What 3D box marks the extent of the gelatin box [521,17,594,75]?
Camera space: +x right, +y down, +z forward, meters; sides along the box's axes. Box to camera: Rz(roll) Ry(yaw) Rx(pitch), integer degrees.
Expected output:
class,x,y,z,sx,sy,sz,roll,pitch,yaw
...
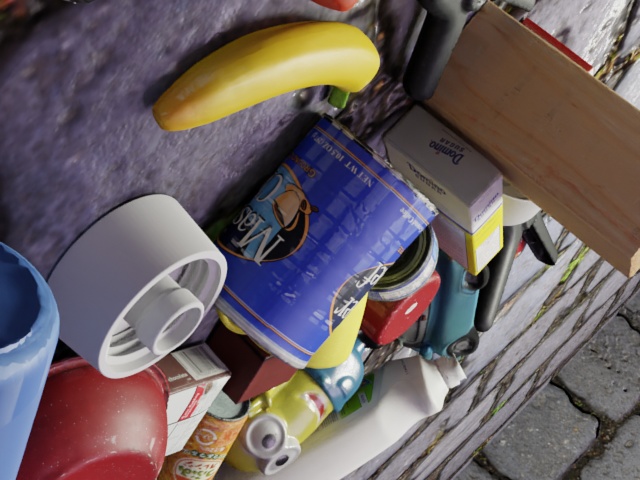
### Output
class,x,y,z,sx,sy,sz,roll,pitch,yaw
gelatin box,0.194,-0.140,0.910,0.030,0.073,0.089,-45,161,-5

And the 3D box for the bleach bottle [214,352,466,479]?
class,x,y,z,sx,sy,sz,roll,pitch,yaw
bleach bottle,0.023,0.180,1.006,0.251,0.068,0.102,-28,-155,4

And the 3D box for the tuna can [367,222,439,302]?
class,x,y,z,sx,sy,sz,roll,pitch,yaw
tuna can,0.052,0.005,0.867,0.086,0.086,0.033,-46,158,-4

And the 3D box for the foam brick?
class,x,y,z,sx,sy,sz,roll,pitch,yaw
foam brick,-0.050,0.088,0.859,0.078,0.053,0.051,-14,141,-56

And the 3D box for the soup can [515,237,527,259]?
class,x,y,z,sx,sy,sz,roll,pitch,yaw
soup can,0.167,0.005,1.136,0.102,0.068,0.069,-24,149,-48

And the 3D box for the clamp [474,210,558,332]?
class,x,y,z,sx,sy,sz,roll,pitch,yaw
clamp,0.205,-0.028,1.084,0.164,0.036,0.210,-29,127,-48

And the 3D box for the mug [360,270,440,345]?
class,x,y,z,sx,sy,sz,roll,pitch,yaw
mug,0.052,0.040,0.940,0.093,0.081,0.117,-46,160,-7

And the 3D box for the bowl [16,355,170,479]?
class,x,y,z,sx,sy,sz,roll,pitch,yaw
bowl,-0.157,0.147,0.683,0.162,0.055,0.162,-26,144,-21

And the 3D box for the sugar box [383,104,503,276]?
class,x,y,z,sx,sy,sz,roll,pitch,yaw
sugar box,0.107,-0.038,0.892,0.048,0.093,0.176,-45,161,-10

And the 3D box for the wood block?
class,x,y,z,sx,sy,sz,roll,pitch,yaw
wood block,0.183,-0.075,0.808,0.090,0.206,0.090,-49,160,2

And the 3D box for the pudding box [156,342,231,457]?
class,x,y,z,sx,sy,sz,roll,pitch,yaw
pudding box,-0.128,0.129,0.797,0.113,0.039,0.090,-8,137,-58

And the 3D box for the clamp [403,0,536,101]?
class,x,y,z,sx,sy,sz,roll,pitch,yaw
clamp,0.104,-0.174,0.708,0.120,0.039,0.171,-43,160,-18

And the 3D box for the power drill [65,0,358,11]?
class,x,y,z,sx,sy,sz,roll,pitch,yaw
power drill,-0.020,-0.159,0.448,0.184,0.057,0.187,-52,160,11

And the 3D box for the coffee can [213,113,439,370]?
class,x,y,z,sx,sy,sz,roll,pitch,yaw
coffee can,-0.005,0.001,0.715,0.140,0.103,0.102,-49,160,2

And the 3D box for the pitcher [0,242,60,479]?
class,x,y,z,sx,sy,sz,roll,pitch,yaw
pitcher,-0.211,0.111,0.477,0.149,0.145,0.243,-39,158,-60

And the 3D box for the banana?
class,x,y,z,sx,sy,sz,roll,pitch,yaw
banana,-0.015,-0.095,0.611,0.197,0.037,0.070,-15,141,-57
